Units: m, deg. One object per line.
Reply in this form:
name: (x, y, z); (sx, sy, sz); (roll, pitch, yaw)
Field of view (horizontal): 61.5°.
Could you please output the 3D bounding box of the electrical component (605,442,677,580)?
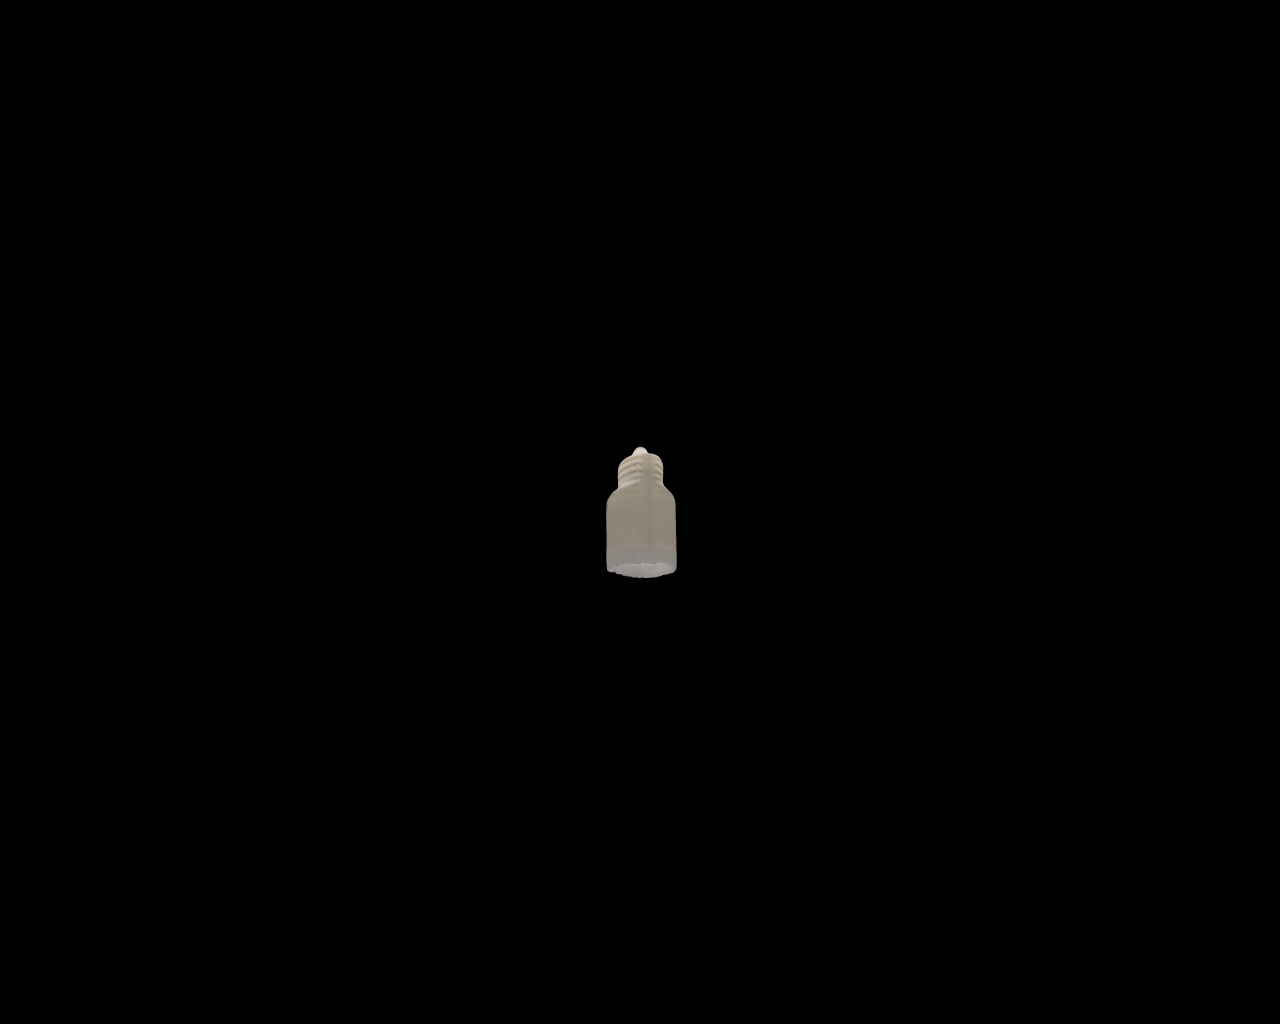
electrical component: (0.001, -0.003, 0.650); (0.043, 0.081, 0.043); (0, -15, 0)
